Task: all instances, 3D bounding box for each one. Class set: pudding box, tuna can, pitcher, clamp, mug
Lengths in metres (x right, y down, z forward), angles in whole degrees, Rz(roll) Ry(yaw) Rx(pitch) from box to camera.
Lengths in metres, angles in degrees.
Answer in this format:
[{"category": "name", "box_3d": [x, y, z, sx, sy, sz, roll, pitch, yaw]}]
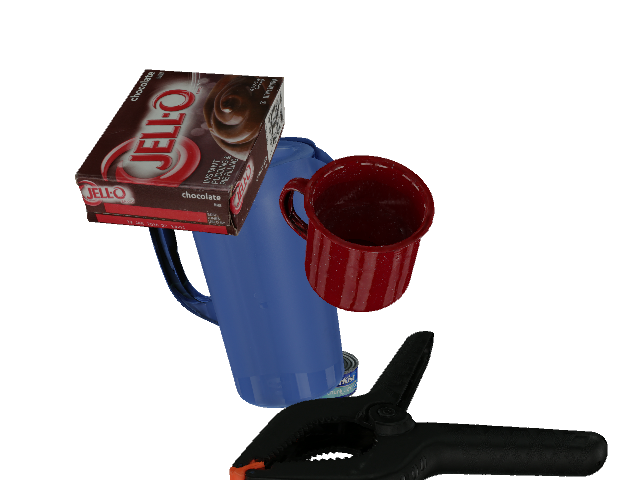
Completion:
[{"category": "pudding box", "box_3d": [-0.076, -0.053, 0.611, 0.090, 0.039, 0.113, 6, 40, 12]}, {"category": "tuna can", "box_3d": [-0.001, 0.149, 1.188, 0.086, 0.034, 0.086, 1, 14, -1]}, {"category": "pitcher", "box_3d": [-0.060, 0.031, 1.013, 0.144, 0.243, 0.149, -21, 20, -31]}, {"category": "clamp", "box_3d": [0.036, 0.109, 0.621, 0.209, 0.036, 0.165, -10, 24, -26]}, {"category": "mug", "box_3d": [0.020, -0.006, 0.784, 0.117, 0.081, 0.093, 25, 51, 15]}]
